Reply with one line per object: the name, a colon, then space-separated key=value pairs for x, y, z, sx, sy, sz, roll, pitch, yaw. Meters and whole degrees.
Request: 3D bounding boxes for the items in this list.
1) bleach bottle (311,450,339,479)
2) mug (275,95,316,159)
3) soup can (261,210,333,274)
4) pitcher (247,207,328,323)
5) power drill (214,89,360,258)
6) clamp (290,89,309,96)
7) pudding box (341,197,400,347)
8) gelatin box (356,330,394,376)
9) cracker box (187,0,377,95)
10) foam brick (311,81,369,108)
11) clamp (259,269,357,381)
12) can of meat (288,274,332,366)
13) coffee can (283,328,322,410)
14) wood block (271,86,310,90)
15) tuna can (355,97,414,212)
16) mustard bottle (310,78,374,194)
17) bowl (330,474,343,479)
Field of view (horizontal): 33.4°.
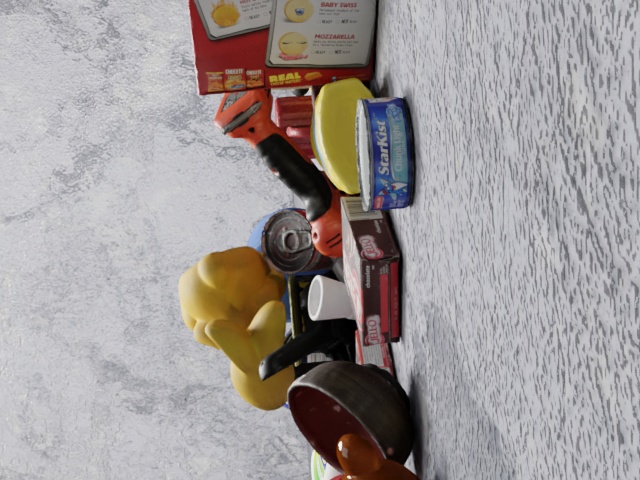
bleach bottle: x=0.029 y=0.215 z=1.218 sx=0.251 sy=0.068 sz=0.102 roll=93 pitch=173 yaw=-47
mug: x=-0.015 y=-0.142 z=1.357 sx=0.117 sy=0.081 sz=0.093 roll=-107 pitch=13 yaw=-75
soup can: x=-0.008 y=0.001 z=1.158 sx=0.102 sy=0.069 sz=0.068 roll=-2 pitch=-93 yaw=-57
pitcher: x=-0.031 y=0.023 z=1.344 sx=0.243 sy=0.145 sz=0.149 roll=-88 pitch=-13 yaw=-85
power drill: x=-0.022 y=-0.086 z=1.087 sx=0.187 sy=0.057 sz=0.184 roll=48 pitch=-163 yaw=-17
clamp: x=-0.011 y=-0.261 z=1.281 sx=0.172 sy=0.039 sz=0.120 roll=108 pitch=160 yaw=-51
pudding box: x=0.044 y=0.025 z=0.934 sx=0.113 sy=0.039 sz=0.090 roll=-100 pitch=7 yaw=-59
gelatin box: x=0.053 y=0.137 z=0.994 sx=0.089 sy=0.030 sz=0.073 roll=-98 pitch=4 yaw=-47
cracker box: x=-0.034 y=-0.230 z=0.913 sx=0.214 sy=0.164 sz=0.072 roll=90 pitch=173 yaw=-48
foam brick: x=0.018 y=-0.155 z=1.049 sx=0.078 sy=0.053 sz=0.051 roll=97 pitch=169 yaw=-70
clamp: x=0.007 y=0.098 z=1.075 sx=0.164 sy=0.036 sz=0.210 roll=35 pitch=-141 yaw=-32
can of meat: x=0.010 y=0.085 z=1.181 sx=0.057 sy=0.084 sz=0.102 roll=91 pitch=174 yaw=-58
coffee can: x=-0.013 y=0.157 z=1.324 sx=0.140 sy=0.102 sz=0.103 roll=133 pitch=134 yaw=-73
wood block: x=-0.017 y=-0.277 z=1.176 sx=0.090 sy=0.091 sz=0.206 roll=130 pitch=136 yaw=-85
tuna can: x=0.048 y=-0.065 z=0.806 sx=0.086 sy=0.033 sz=0.086 roll=176 pitch=90 yaw=-87
mustard bottle: x=0.023 y=-0.093 z=0.982 sx=0.191 sy=0.058 sz=0.096 roll=-135 pitch=29 yaw=-85
bowl: x=0.015 y=0.310 z=1.083 sx=0.162 sy=0.055 sz=0.162 roll=-6 pitch=-90 yaw=-68
